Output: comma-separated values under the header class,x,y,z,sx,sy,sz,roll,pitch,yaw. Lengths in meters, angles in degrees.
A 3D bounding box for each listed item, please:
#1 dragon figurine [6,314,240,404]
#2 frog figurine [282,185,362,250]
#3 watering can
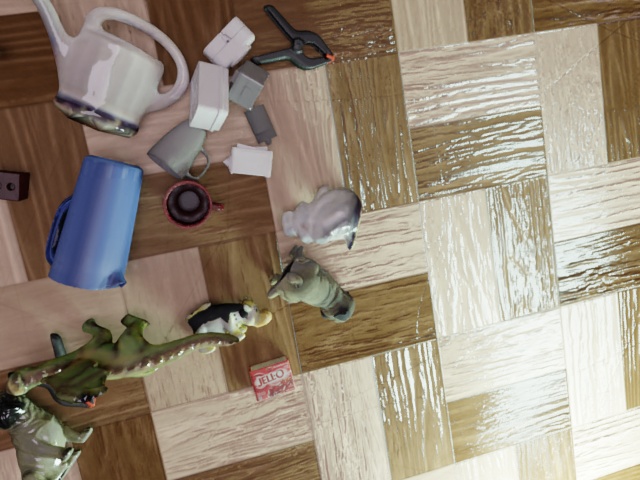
class,x,y,z,sx,sy,sz,roll,pitch,yaw
dragon figurine,-0.373,0.234,0.939,0.410,0.246,0.121,-7,105,9
frog figurine,0.003,-0.054,1.073,0.159,0.120,0.140,11,63,-5
watering can,-0.415,-0.323,0.934,0.345,0.105,0.224,21,92,-31
